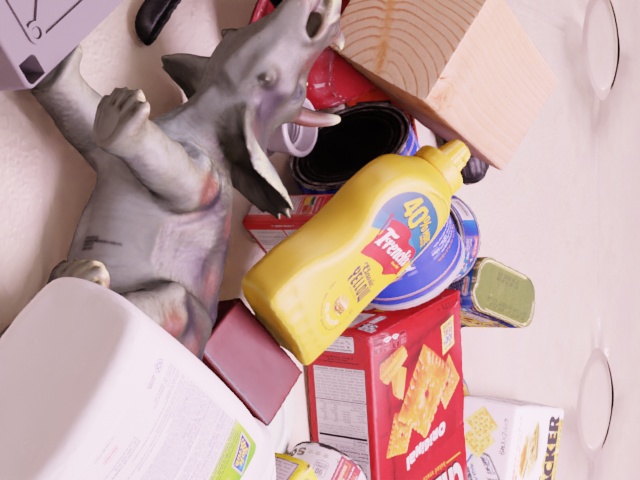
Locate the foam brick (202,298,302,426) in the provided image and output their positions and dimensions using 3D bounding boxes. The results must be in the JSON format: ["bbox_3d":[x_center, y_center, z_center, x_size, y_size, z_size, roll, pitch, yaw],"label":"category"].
[{"bbox_3d":[-0.062,0.086,0.736,0.078,0.053,0.051,52,50,-23],"label":"foam brick"}]

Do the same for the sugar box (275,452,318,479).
[{"bbox_3d":[-0.081,0.208,0.682,0.176,0.094,0.048,-50,129,-37],"label":"sugar box"}]

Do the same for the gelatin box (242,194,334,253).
[{"bbox_3d":[-0.005,0.001,0.817,0.089,0.073,0.030,52,49,-43],"label":"gelatin box"}]

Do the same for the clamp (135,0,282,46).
[{"bbox_3d":[-0.073,-0.204,0.716,0.120,0.039,0.171,-8,78,-16],"label":"clamp"}]

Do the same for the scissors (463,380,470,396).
[{"bbox_3d":[0.134,0.114,1.085,0.096,0.016,0.202,22,73,-56],"label":"scissors"}]

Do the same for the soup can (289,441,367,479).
[{"bbox_3d":[-0.012,0.215,0.820,0.102,0.069,0.068,-60,137,-36],"label":"soup can"}]

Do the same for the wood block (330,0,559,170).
[{"bbox_3d":[0.099,-0.132,0.800,0.091,0.090,0.205,-58,154,5],"label":"wood block"}]

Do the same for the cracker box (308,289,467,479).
[{"bbox_3d":[0.065,0.161,0.931,0.163,0.072,0.214,-18,107,-55],"label":"cracker box"}]

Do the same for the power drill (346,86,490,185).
[{"bbox_3d":[0.099,-0.112,0.989,0.187,0.057,0.184,-42,122,-51],"label":"power drill"}]

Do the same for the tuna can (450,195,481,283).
[{"bbox_3d":[0.100,-0.001,0.965,0.033,0.086,0.086,-2,93,-55],"label":"tuna can"}]

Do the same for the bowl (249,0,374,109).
[{"bbox_3d":[0.017,-0.158,0.799,0.161,0.055,0.162,-40,151,-29],"label":"bowl"}]

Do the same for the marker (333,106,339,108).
[{"bbox_3d":[0.031,-0.160,0.916,0.020,0.020,0.121,60,45,-38],"label":"marker"}]

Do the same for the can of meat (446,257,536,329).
[{"bbox_3d":[0.144,0.051,1.017,0.101,0.084,0.057,23,72,-42],"label":"can of meat"}]

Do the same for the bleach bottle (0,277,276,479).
[{"bbox_3d":[-0.083,0.115,0.557,0.102,0.068,0.250,-59,151,-16],"label":"bleach bottle"}]

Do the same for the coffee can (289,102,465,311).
[{"bbox_3d":[0.048,-0.026,0.871,0.102,0.103,0.140,-61,137,-35],"label":"coffee can"}]

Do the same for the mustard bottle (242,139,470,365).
[{"bbox_3d":[0.035,-0.004,0.750,0.191,0.058,0.096,-43,143,-14],"label":"mustard bottle"}]
